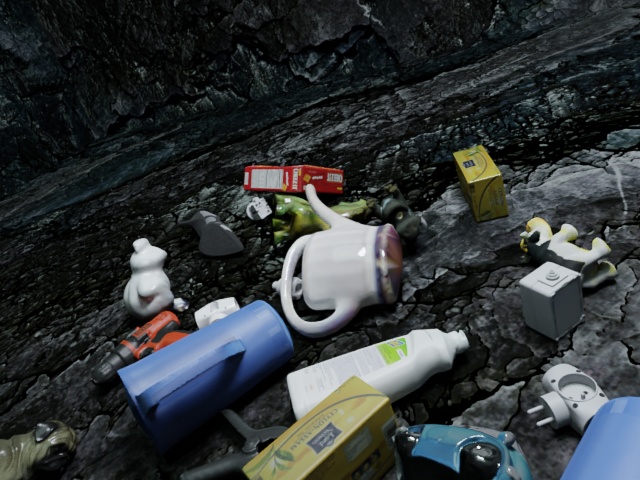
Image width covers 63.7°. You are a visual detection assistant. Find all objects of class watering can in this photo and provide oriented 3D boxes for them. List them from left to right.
[{"bbox_3d":[0.040,0.014,0.943,0.224,0.102,0.356,-7,51,18],"label":"watering can"}]

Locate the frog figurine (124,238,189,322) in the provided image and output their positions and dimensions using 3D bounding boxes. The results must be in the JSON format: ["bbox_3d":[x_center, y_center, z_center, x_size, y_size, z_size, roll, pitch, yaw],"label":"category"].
[{"bbox_3d":[-0.358,0.083,1.059,0.123,0.156,0.139,-29,28,-16],"label":"frog figurine"}]

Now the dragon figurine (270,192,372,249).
[{"bbox_3d":[0.004,-0.061,1.202,0.243,0.120,0.417,-2,21,-5],"label":"dragon figurine"}]
